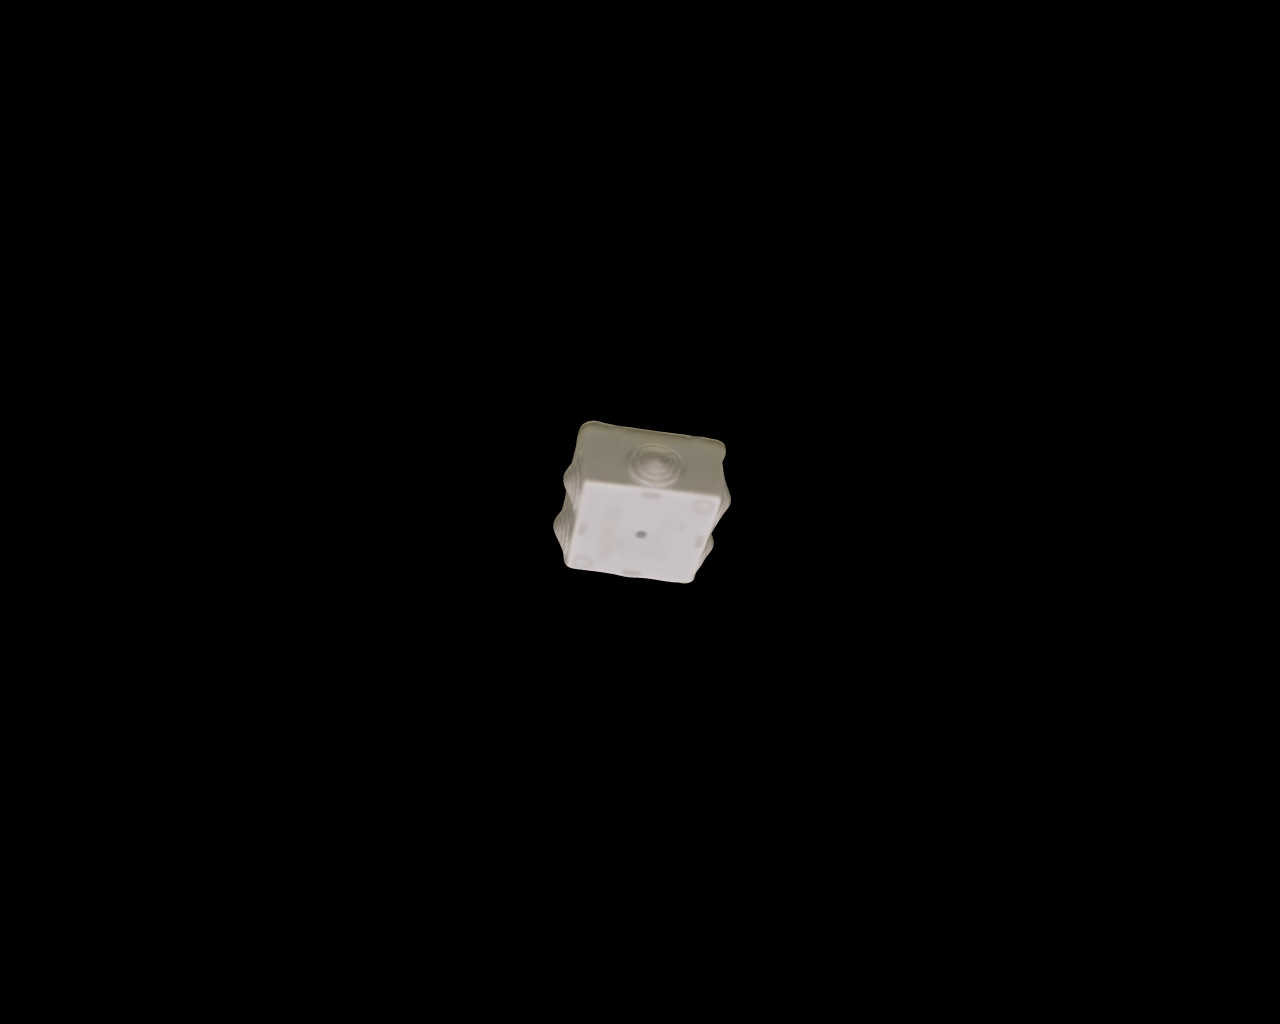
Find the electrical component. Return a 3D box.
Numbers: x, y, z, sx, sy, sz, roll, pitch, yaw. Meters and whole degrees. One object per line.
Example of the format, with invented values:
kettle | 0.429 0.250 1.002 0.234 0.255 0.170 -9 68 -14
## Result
electrical component | 0.001 -0.003 0.650 0.100 0.048 0.099 8 -43 -8
